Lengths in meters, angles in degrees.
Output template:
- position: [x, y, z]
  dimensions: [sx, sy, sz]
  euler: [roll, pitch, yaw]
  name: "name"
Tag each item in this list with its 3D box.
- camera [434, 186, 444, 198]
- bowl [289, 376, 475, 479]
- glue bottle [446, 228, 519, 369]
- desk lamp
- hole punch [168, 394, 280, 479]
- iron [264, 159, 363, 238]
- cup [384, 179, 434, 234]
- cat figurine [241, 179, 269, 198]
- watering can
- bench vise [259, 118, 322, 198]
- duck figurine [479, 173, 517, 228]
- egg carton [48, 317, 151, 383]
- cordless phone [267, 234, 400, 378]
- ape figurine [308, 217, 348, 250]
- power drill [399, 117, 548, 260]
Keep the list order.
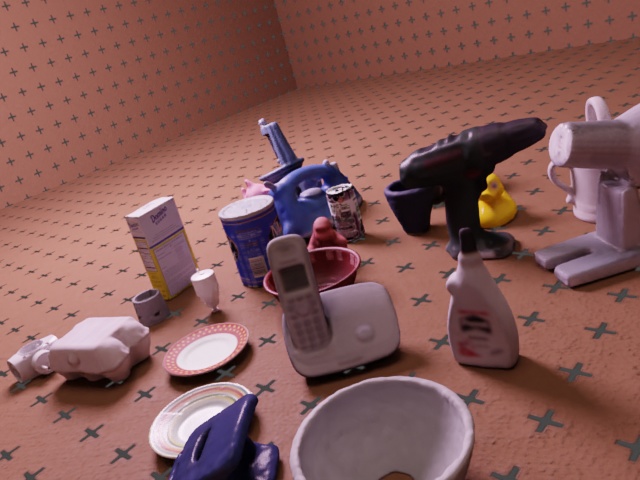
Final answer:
- position: [0.247, -0.143, 1.206]
  dimensions: [0.137, 0.101, 0.143]
  euler: [-18, 22, -7]
  name: "camera"
- position: [0.061, 0.203, 0.521]
  dimensions: [0.167, 0.075, 0.167]
  euler: [-13, 22, 6]
  name: "bowl"
- position: [0.176, 0.065, 0.647]
  dimensions: [0.078, 0.173, 0.037]
  euler: [-3, 25, 30]
  name: "glue bottle"
- position: [0.396, -0.071, 0.772]
  dimensions: [0.203, 0.214, 0.117]
  euler: [-17, 22, -4]
  name: "desk lamp"
- position: [-0.103, 0.220, 0.571]
  dimensions: [0.101, 0.091, 0.108]
  euler: [-12, 22, 10]
  name: "hole punch"
- position: [-0.013, -0.100, 1.224]
  dimensions: [0.259, 0.142, 0.118]
  euler: [-32, 27, -35]
  name: "iron"
- position: [0.180, -0.067, 1.075]
  dimensions: [0.091, 0.095, 0.118]
  euler: [5, 30, 42]
  name: "cup"
- position: [-0.149, -0.091, 1.328]
  dimensions: [0.067, 0.118, 0.127]
  euler: [-26, 24, -24]
  name: "cat figurine"
- position: [0.459, -0.136, 0.916]
  dimensions: [0.173, 0.194, 0.100]
  euler: [-17, 22, -4]
  name: "watering can"
- position: [-0.067, -0.189, 1.372]
  dimensions: [0.206, 0.220, 0.122]
  euler: [-1, 26, 33]
  name: "bench vise"
- position: [0.309, -0.079, 1.028]
  dimensions: [0.077, 0.086, 0.105]
  euler: [-1, 26, 33]
  name: "duck figurine"
- position: [-0.341, 0.170, 0.886]
  dimensions: [0.150, 0.069, 0.107]
  euler: [-5, 24, 25]
  name: "egg carton"
- position: [0.015, 0.072, 0.723]
  dimensions: [0.147, 0.185, 0.094]
  euler: [-16, 22, -2]
  name: "cordless phone"
- position: [0.009, 0.004, 1.022]
  dimensions: [0.077, 0.092, 0.076]
  euler: [-12, 22, 9]
  name: "ape figurine"
- position: [0.245, -0.078, 0.900]
  dimensions: [0.228, 0.209, 0.076]
  euler: [-4, 25, 28]
  name: "power drill"
